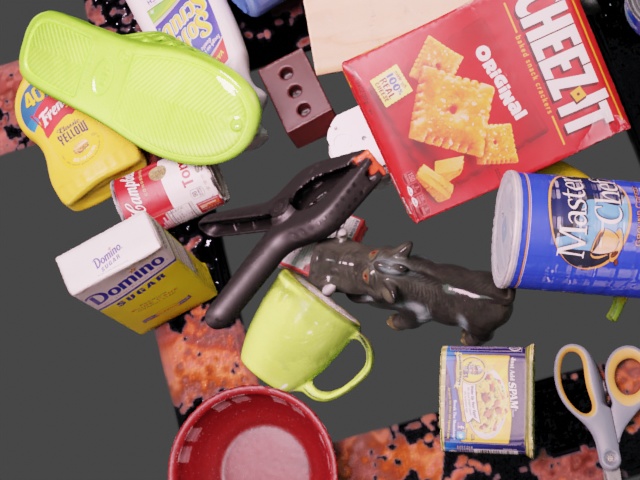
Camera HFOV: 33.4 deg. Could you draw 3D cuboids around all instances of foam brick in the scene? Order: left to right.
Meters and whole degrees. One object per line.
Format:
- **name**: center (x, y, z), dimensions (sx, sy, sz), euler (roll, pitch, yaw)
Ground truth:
- **foam brick**: center (-0.020, -0.142, 1.081), dimensions (0.053, 0.051, 0.078), euler (-27, 73, 4)

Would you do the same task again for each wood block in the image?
- **wood block**: center (0.095, -0.224, 1.045), dimensions (0.206, 0.090, 0.090), euler (-9, 99, 9)

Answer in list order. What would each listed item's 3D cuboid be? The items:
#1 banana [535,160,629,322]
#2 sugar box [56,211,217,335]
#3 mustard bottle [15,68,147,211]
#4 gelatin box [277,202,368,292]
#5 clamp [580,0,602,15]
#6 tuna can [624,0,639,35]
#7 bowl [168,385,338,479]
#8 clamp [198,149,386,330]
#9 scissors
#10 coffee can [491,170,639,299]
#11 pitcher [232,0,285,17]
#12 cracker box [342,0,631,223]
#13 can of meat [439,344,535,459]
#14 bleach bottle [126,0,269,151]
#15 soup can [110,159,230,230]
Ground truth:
- **banana**: center (0.245, -0.022, 1.005), dimensions (0.069, 0.037, 0.198), euler (-33, 72, 1)
- **sugar box**: center (-0.166, 0.036, 1.001), dimensions (0.093, 0.176, 0.048), euler (-28, 72, 3)
- **mustard bottle**: center (-0.266, -0.131, 1.125), dimensions (0.096, 0.058, 0.192), euler (-33, 72, 1)
- **gelatin box**: center (-0.007, 0.001, 1.054), dimensions (0.089, 0.030, 0.073), euler (22, 79, 16)
- **clamp**: center (0.226, -0.292, 1.076), dimensions (0.172, 0.039, 0.120), euler (13, 75, 21)
- **tuna can**: center (0.341, -0.235, 1.040), dimensions (0.086, 0.033, 0.086), euler (-3, 76, 11)
- **bowl**: center (-0.057, 0.217, 0.994), dimensions (0.162, 0.055, 0.162), euler (-2, 80, 12)
- **clamp**: center (-0.032, -0.010, 0.995), dimensions (0.210, 0.036, 0.164), euler (-29, 36, 20)
- **scissors**: center (0.276, 0.183, 0.959), dimensions (0.096, 0.016, 0.202), euler (-23, 73, 5)
- **coffee can**: center (0.227, -0.004, 0.921), dimensions (0.140, 0.103, 0.103), euler (5, 77, 0)
- **pitcher**: center (0.003, -0.330, 1.065), dimensions (0.243, 0.149, 0.145), euler (-36, 85, -3)
- **cracker box**: center (0.148, -0.132, 0.969), dimensions (0.214, 0.072, 0.164), euler (-24, 99, 8)
- **can of meat**: center (0.153, 0.146, 0.972), dimensions (0.084, 0.057, 0.102), euler (0, 76, 13)
- **bleach bottle**: center (-0.120, -0.206, 1.113), dimensions (0.102, 0.068, 0.251), euler (-32, 75, 1)
- **soup can**: center (-0.150, -0.049, 1.076), dimensions (0.102, 0.068, 0.068), euler (-23, 73, 4)
